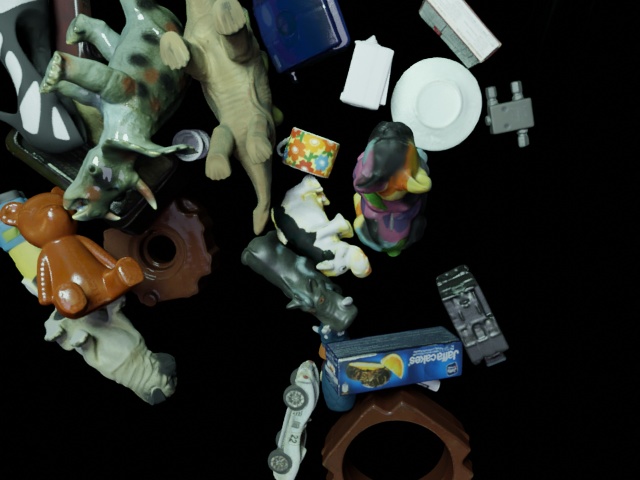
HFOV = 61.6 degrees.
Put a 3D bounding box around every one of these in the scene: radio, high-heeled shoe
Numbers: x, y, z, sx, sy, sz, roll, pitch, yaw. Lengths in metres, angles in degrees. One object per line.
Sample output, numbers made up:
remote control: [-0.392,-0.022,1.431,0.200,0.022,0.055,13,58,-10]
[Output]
radio: [-0.314,-0.115,0.762,0.230,0.073,0.131,35,83,8]
high-heeled shoe: [-0.354,-0.240,0.708,0.145,0.086,0.248,13,87,3]

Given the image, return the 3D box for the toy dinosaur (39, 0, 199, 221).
toy dinosaur: [-0.231,-0.221,0.693,0.192,0.405,0.131,27,149,-31]

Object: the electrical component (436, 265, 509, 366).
electrical component: [0.223,0.114,0.783,0.058,0.115,0.134,-26,99,14]

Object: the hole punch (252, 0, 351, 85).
hole punch: [-0.028,-0.295,0.729,0.116,0.092,0.142,-20,103,12]

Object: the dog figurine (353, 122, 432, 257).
dog figurine: [0.092,-0.057,0.704,0.109,0.219,0.191,3,102,7]

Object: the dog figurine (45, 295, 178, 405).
dog figurine: [-0.328,0.176,0.859,0.121,0.173,0.190,-42,127,-24]

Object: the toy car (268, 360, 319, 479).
toy car: [-0.038,0.290,0.861,0.056,0.073,0.201,15,103,5]

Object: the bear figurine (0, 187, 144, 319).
bear figurine: [-0.349,0.007,0.747,0.132,0.120,0.195,-28,87,52]

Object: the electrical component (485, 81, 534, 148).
electrical component: [0.268,-0.175,0.764,0.063,0.021,0.094,-12,102,7]

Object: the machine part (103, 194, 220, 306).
machine part: [-0.243,0.014,0.827,0.179,0.056,0.179,1,101,3]

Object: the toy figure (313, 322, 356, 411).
toy figure: [0.025,0.190,0.843,0.064,0.058,0.154,-3,101,10]

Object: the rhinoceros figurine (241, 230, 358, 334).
rhinoceros figurine: [-0.026,0.059,0.793,0.190,0.112,0.073,39,100,4]

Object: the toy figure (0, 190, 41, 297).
toy figure: [-0.436,0.008,0.825,0.089,0.082,0.180,-24,94,21]

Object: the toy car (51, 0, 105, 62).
toy car: [-0.350,-0.342,0.760,0.089,0.053,0.202,4,102,25]

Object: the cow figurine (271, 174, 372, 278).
cow figurine: [-0.001,-0.002,0.761,0.098,0.068,0.167,-34,66,1]

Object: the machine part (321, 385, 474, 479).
machine part: [0.121,0.341,0.855,0.201,0.087,0.201,35,103,-5]

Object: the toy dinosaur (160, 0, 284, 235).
toy dinosaur: [-0.123,-0.236,0.689,0.105,0.198,0.470,-10,103,6]

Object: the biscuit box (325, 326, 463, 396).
biscuit box: [0.111,0.177,0.799,0.203,0.063,0.059,-5,104,-16]
